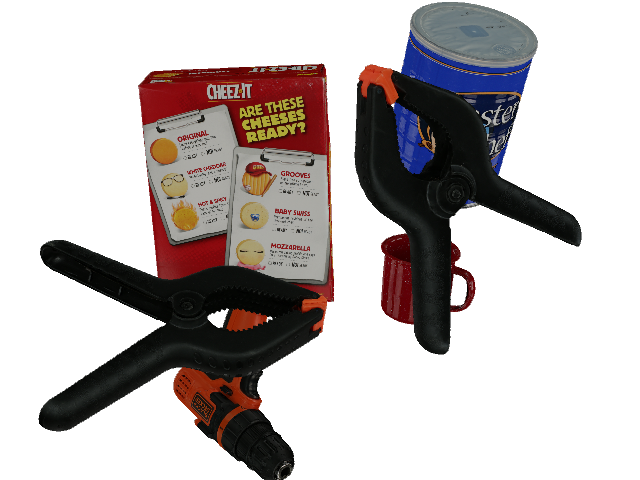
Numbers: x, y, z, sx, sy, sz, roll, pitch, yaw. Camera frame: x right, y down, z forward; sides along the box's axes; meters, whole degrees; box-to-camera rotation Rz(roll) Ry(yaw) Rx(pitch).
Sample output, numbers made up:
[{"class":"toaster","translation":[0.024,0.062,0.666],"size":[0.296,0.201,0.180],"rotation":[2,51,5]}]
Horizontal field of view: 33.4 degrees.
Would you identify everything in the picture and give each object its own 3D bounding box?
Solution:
[{"class":"coffee can","translation":[0.112,-0.112,0.888],"size":[0.102,0.140,0.103],"rotation":[7,36,-5]},{"class":"clamp","translation":[-0.102,0.051,0.761],"size":[0.209,0.036,0.164],"rotation":[-8,47,-16]},{"class":"cracker box","translation":[-0.071,-0.049,0.979],"size":[0.164,0.214,0.072],"rotation":[-2,21,1]},{"class":"mug","translation":[0.125,0.049,1.250],"size":[0.117,0.081,0.093],"rotation":[14,25,22]},{"class":"power drill","translation":[-0.062,0.121,1.059],"size":[0.057,0.188,0.185],"rotation":[13,14,-46]},{"class":"clamp","translation":[0.066,-0.019,0.611],"size":[0.171,0.120,0.039],"rotation":[46,-12,-20]}]
